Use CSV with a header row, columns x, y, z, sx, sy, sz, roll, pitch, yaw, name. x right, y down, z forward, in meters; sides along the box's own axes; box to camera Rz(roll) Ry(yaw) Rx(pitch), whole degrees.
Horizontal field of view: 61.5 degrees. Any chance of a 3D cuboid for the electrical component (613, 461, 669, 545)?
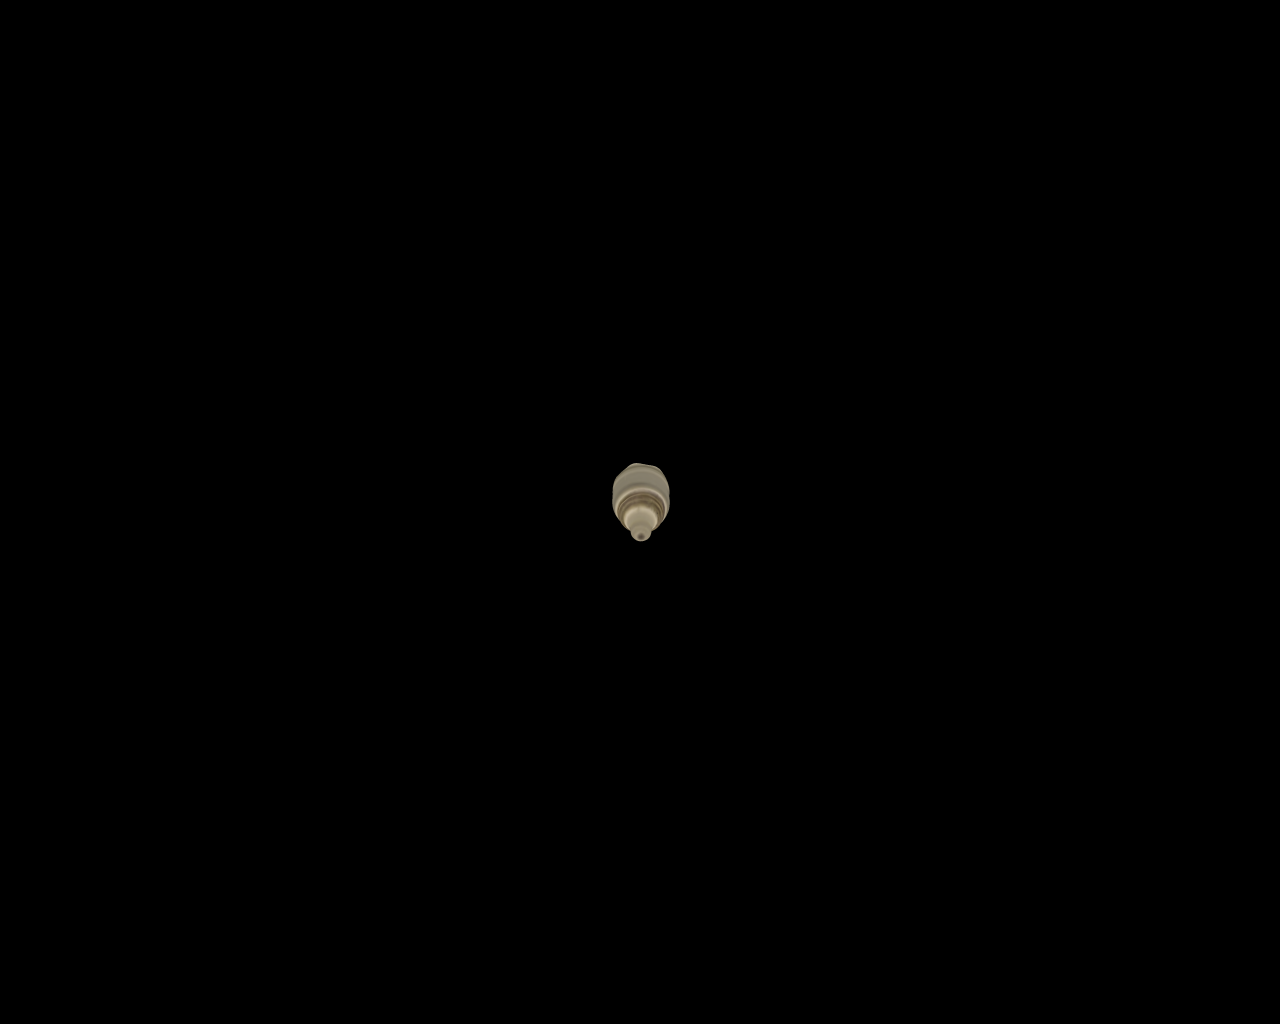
x,y,z,sx,sy,sz,roll,pitch,yaw,name
0.001,-0.003,0.650,0.035,0.035,0.061,0,35,0,electrical component
